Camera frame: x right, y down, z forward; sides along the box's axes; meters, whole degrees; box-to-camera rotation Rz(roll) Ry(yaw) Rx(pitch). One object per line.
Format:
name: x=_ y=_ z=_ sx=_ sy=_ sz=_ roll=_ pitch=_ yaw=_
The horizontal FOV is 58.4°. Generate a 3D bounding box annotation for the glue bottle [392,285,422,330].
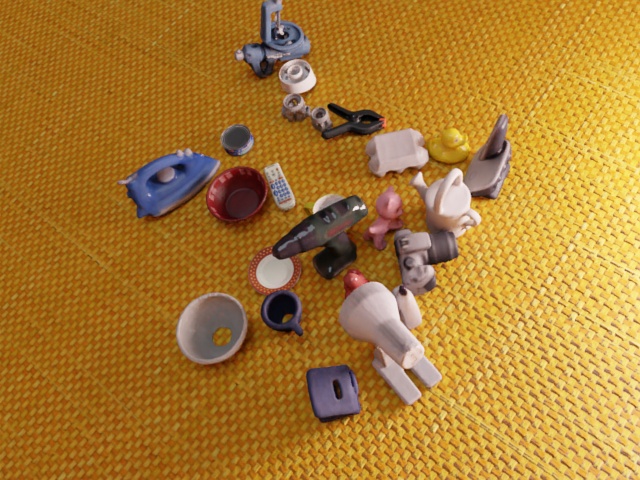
glue bottle: x=0.177 y=0.129 z=1.198 sx=0.037 sy=0.173 sz=0.078 roll=-32 pitch=62 yaw=-5

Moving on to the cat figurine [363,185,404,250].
cat figurine: x=0.149 y=-0.057 z=1.327 sx=0.067 sy=0.118 sz=0.128 roll=32 pitch=75 yaw=24

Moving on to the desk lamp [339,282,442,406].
desk lamp: x=0.144 y=0.204 z=1.145 sx=0.118 sy=0.214 sz=0.202 roll=-39 pitch=63 yaw=-8

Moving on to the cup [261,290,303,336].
cup: x=-0.068 y=0.177 z=1.271 sx=0.092 sy=0.095 sz=0.117 roll=-41 pitch=63 yaw=-9

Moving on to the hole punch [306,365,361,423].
hole punch: x=0.029 y=0.313 z=1.186 sx=0.101 sy=0.091 sz=0.108 roll=-16 pitch=62 yaw=4

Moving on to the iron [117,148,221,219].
iron: x=-0.392 y=-0.172 z=1.484 sx=0.258 sy=0.142 sz=0.118 roll=-33 pitch=62 yaw=-5

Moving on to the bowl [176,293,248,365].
bowl: x=-0.236 y=0.209 z=1.302 sx=0.167 sy=0.075 sz=0.167 roll=-5 pitch=63 yaw=10

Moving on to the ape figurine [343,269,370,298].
ape figurine: x=0.076 y=0.099 z=1.280 sx=0.076 sy=0.092 sz=0.078 roll=21 pitch=70 yaw=21

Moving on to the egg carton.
egg carton: x=0.190 y=-0.217 z=1.424 sx=0.150 sy=0.069 sz=0.107 roll=-12 pitch=62 yaw=6

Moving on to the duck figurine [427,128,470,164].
duck figurine: x=0.313 y=-0.239 z=1.400 sx=0.104 sy=0.086 sz=0.077 roll=8 pitch=66 yaw=16

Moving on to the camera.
camera: x=0.239 y=0.034 z=1.273 sx=0.136 sy=0.101 sz=0.143 roll=-12 pitch=62 yaw=6

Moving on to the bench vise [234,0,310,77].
bench vise: x=-0.138 y=-0.556 z=1.575 sx=0.207 sy=0.220 sz=0.121 roll=-39 pitch=63 yaw=-8

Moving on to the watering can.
watering can: x=0.276 y=-0.089 z=1.273 sx=0.172 sy=0.194 sz=0.101 roll=12 pitch=67 yaw=17

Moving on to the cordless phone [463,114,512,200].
cordless phone: x=0.383 y=-0.190 z=1.304 sx=0.094 sy=0.185 sz=0.148 roll=17 pitch=69 yaw=19

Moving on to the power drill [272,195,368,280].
power drill: x=0.012 y=0.005 z=1.274 sx=0.230 sy=0.209 sz=0.075 roll=-38 pitch=63 yaw=-8
